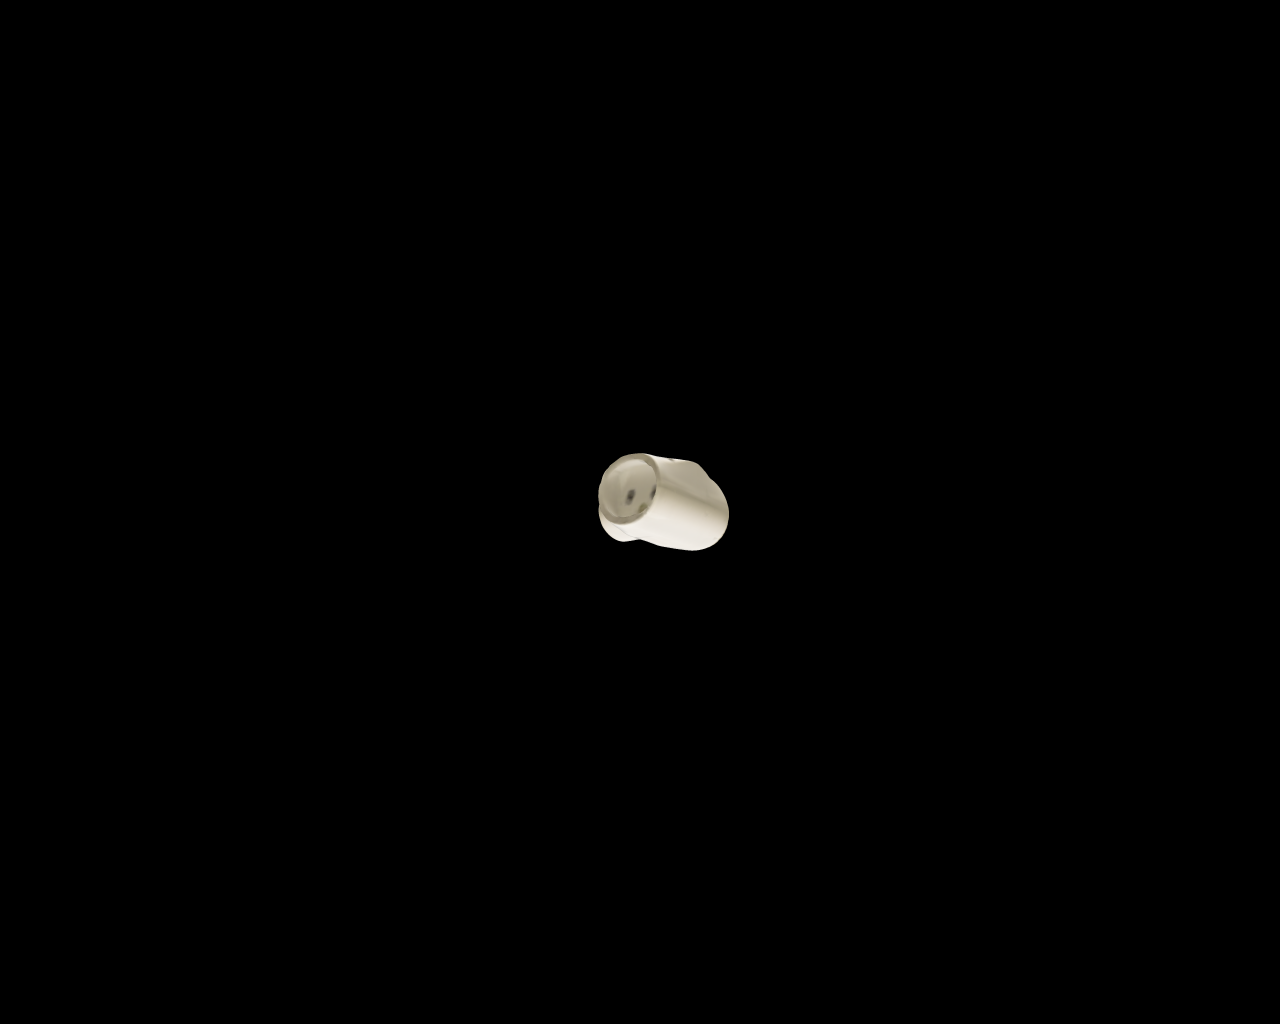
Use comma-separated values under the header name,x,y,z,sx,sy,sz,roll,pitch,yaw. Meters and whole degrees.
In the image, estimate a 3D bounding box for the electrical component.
name,x,y,z,sx,sy,sz,roll,pitch,yaw
electrical component,0.001,-0.003,0.650,0.079,0.043,0.077,-11,-19,34
